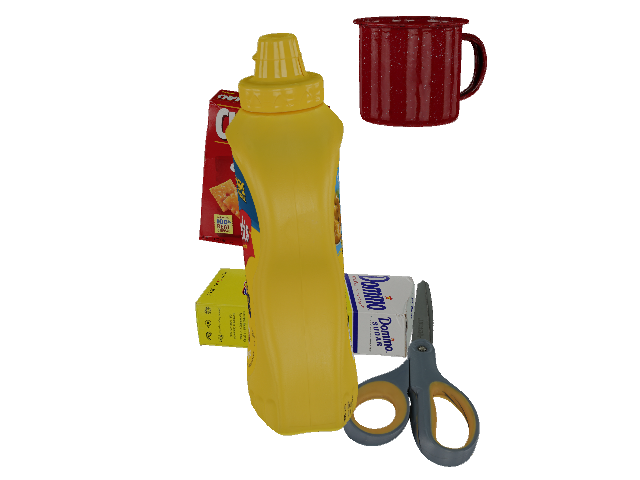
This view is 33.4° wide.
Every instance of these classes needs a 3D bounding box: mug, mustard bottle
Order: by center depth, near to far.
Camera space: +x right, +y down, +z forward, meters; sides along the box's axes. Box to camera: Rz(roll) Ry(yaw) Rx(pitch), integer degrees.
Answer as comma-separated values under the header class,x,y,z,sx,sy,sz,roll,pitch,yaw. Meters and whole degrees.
class,x,y,z,sx,sy,sz,roll,pitch,yaw
mustard bottle,-0.014,-0.007,0.535,0.058,0.192,0.096,-4,20,-3
mug,0.083,-0.139,0.869,0.117,0.081,0.093,-8,17,-25

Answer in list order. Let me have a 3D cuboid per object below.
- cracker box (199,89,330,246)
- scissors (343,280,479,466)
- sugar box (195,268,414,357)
class,x,y,z,sx,sy,sz,roll,pitch,yaw
cracker box,-0.082,-0.095,1.528,0.164,0.214,0.072,9,22,7
scissors,0.052,0.084,0.736,0.096,0.016,0.202,-1,30,-10
sugar box,-0.010,0.059,0.908,0.176,0.048,0.093,0,18,9
